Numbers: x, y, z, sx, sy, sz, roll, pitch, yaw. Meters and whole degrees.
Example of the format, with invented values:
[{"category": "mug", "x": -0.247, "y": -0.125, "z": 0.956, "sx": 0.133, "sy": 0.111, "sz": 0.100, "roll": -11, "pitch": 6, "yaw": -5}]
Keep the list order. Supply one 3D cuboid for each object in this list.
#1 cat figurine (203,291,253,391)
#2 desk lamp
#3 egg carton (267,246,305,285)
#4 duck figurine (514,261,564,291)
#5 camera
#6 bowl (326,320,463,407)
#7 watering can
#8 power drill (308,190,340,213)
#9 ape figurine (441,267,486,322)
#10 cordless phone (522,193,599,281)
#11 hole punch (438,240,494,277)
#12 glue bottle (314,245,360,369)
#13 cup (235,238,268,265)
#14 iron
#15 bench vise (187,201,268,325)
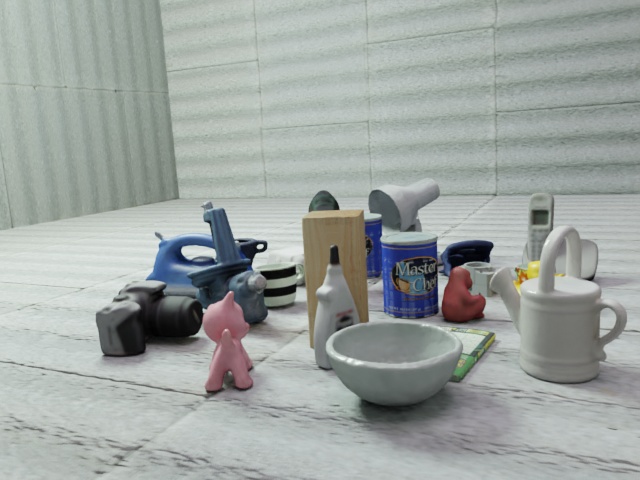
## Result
[{"category": "cat figurine", "x": -0.131, "y": 0.133, "z": 0.800, "sx": 0.067, "sy": 0.118, "sz": 0.127, "roll": -5, "pitch": 10, "yaw": -9}, {"category": "desk lamp", "x": 0.225, "y": -0.041, "z": 1.407, "sx": 0.204, "sy": 0.213, "sz": 0.117, "roll": -9, "pitch": 12, "yaw": -31}, {"category": "egg carton", "x": -0.057, "y": 0.059, "z": 1.349, "sx": 0.107, "sy": 0.069, "sz": 0.149, "roll": -10, "pitch": 12, "yaw": -35}, {"category": "duck figurine", "x": 0.392, "y": 0.079, "z": 1.032, "sx": 0.104, "sy": 0.086, "sz": 0.078, "roll": 5, "pitch": 13, "yaw": 40}, {"category": "camera", "x": -0.276, "y": 0.123, "z": 0.955, "sx": 0.136, "sy": 0.101, "sz": 0.143, "roll": -1, "pitch": 10, "yaw": 15}, {"category": "bowl", "x": 0.091, "y": 0.158, "z": 0.707, "sx": 0.167, "sy": 0.075, "sz": 0.167, "roll": -3, "pitch": 10, "yaw": 1}, {"category": "watering can", "x": 0.307, "y": 0.077, "z": 0.754, "sx": 0.172, "sy": 0.194, "sz": 0.101, "roll": 2, "pitch": 11, "yaw": 27}, {"category": "power drill", "x": 0.011, "y": 0.004, "z": 1.231, "sx": 0.075, "sy": 0.208, "sz": 0.229, "roll": -3, "pitch": 10, "yaw": -1}, {"category": "ape figurine", "x": 0.244, "y": 0.092, "z": 0.992, "sx": 0.076, "sy": 0.092, "sz": 0.077, "roll": -7, "pitch": 11, "yaw": -21}, {"category": "cordless phone", "x": 0.501, "y": -0.006, "z": 1.196, "sx": 0.147, "sy": 0.185, "sz": 0.094, "roll": 1, "pitch": 11, "yaw": 23}, {"category": "hole punch", "x": 0.324, "y": 0.039, "z": 1.276, "sx": 0.108, "sy": 0.091, "sz": 0.101, "roll": -4, "pitch": 10, "yaw": -2}, {"category": "glue bottle", "x": 0.023, "y": 0.092, "z": 0.822, "sx": 0.037, "sy": 0.173, "sz": 0.078, "roll": 6, "pitch": 14, "yaw": 43}, {"category": "cup", "x": -0.183, "y": 0.046, "z": 1.388, "sx": 0.118, "sy": 0.095, "sz": 0.091, "roll": -5, "pitch": 10, "yaw": -12}, {"category": "iron", "x": -0.252, "y": 0.047, "z": 1.271, "sx": 0.258, "sy": 0.141, "sz": 0.119, "roll": -2, "pitch": 10, "yaw": 9}, {"category": "bench vise", "x": -0.159, "y": 0.039, "z": 1.054, "sx": 0.206, "sy": 0.220, "sz": 0.122, "roll": 3, "pitch": 12, "yaw": 33}]
